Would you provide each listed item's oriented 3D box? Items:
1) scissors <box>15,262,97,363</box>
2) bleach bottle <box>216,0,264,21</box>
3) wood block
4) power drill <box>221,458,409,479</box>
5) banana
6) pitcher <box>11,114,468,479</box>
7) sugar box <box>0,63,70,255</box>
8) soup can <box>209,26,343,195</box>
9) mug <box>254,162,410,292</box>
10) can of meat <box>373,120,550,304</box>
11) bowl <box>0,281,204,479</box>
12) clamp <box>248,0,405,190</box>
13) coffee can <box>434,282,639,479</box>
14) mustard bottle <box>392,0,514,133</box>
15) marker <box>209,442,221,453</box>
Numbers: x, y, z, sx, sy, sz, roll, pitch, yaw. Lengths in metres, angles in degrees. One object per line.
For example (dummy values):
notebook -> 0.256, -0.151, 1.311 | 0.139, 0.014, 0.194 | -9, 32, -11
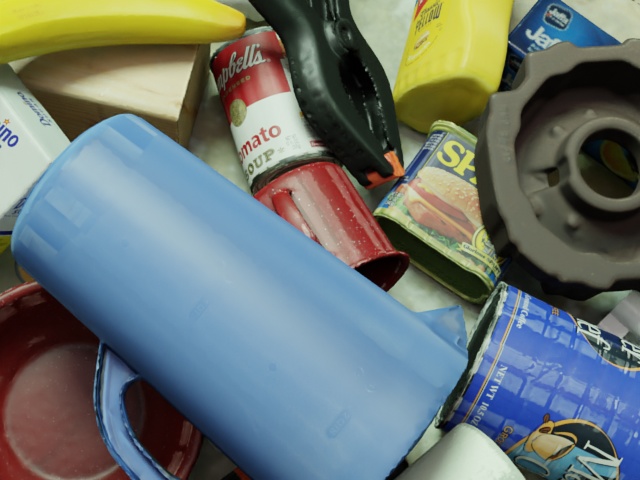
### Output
scissors -> -0.118, 0.038, 0.710 | 0.201, 0.016, 0.096 | -6, 75, -7
bleach bottle -> -0.110, -0.213, 0.783 | 0.250, 0.068, 0.102 | 2, 70, -7
wood block -> -0.185, -0.124, 0.726 | 0.206, 0.091, 0.090 | 13, 70, -1
power drill -> 0.010, 0.209, 0.638 | 0.184, 0.057, 0.188 | -29, 75, -15
banana -> -0.142, -0.127, 0.645 | 0.197, 0.037, 0.070 | -18, 54, -32
pitcher -> -0.054, 0.050, 0.589 | 0.243, 0.145, 0.149 | 38, 36, 5
sugar box -> -0.236, -0.022, 0.663 | 0.176, 0.048, 0.093 | -41, 78, 14
soup can -> -0.030, -0.087, 0.739 | 0.068, 0.068, 0.102 | -15, 72, -11
mug -> -0.005, 0.001, 0.687 | 0.093, 0.117, 0.081 | -34, 70, 7
can of meat -> 0.096, -0.018, 0.733 | 0.102, 0.057, 0.084 | 35, 72, 7
bowl -> -0.151, 0.105, 0.654 | 0.162, 0.055, 0.162 | 2, 80, -9
clamp -> 0.006, -0.138, 0.720 | 0.210, 0.036, 0.164 | 62, 35, -9
coffee can -> 0.156, 0.102, 0.669 | 0.140, 0.103, 0.102 | 25, 69, 4
mustard bottle -> 0.105, -0.177, 0.771 | 0.058, 0.096, 0.191 | 23, 67, -20
marker -> -0.023, 0.095, 0.698 | 0.121, 0.020, 0.020 | -36, 77, -17
